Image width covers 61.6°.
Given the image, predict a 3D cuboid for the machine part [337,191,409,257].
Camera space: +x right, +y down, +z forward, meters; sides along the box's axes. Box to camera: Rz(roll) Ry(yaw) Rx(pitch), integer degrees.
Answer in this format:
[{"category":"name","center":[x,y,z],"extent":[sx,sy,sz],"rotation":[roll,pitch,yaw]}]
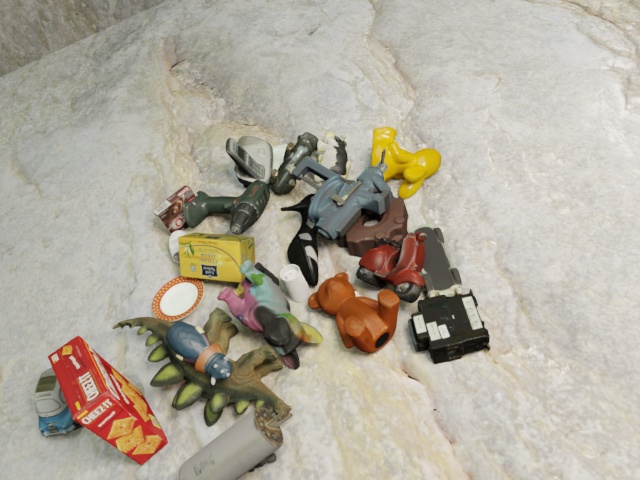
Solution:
[{"category":"machine part","center":[0.117,-0.041,1.218],"extent":[0.179,0.056,0.179],"rotation":[-11,44,11]}]

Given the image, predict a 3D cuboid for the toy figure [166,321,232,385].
[{"category":"toy figure","center":[-0.214,0.204,0.977],"extent":[0.155,0.064,0.058],"rotation":[31,19,24]}]

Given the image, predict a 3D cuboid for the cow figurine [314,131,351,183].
[{"category":"cow figurine","center":[0.040,-0.224,1.408],"extent":[0.098,0.068,0.167],"rotation":[4,53,16]}]

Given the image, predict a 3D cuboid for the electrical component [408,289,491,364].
[{"category":"electrical component","center":[0.232,0.159,0.986],"extent":[0.134,0.058,0.115],"rotation":[-13,44,9]}]

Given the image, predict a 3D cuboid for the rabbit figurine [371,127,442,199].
[{"category":"rabbit figurine","center":[0.207,-0.186,1.284],"extent":[0.173,0.121,0.162],"rotation":[3,50,-2]}]

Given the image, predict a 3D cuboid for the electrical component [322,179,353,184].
[{"category":"electrical component","center":[0.055,-0.122,1.322],"extent":[0.102,0.045,0.078],"rotation":[16,57,27]}]

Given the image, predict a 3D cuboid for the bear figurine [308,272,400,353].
[{"category":"bear figurine","center":[0.058,0.121,1.040],"extent":[0.120,0.131,0.196],"rotation":[-34,52,-14]}]

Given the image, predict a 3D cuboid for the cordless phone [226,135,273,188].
[{"category":"cordless phone","center":[-0.198,-0.231,1.409],"extent":[0.089,0.184,0.146],"rotation":[-9,62,19]}]

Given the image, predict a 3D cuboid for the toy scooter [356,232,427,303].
[{"category":"toy scooter","center":[0.152,0.039,1.067],"extent":[0.184,0.075,0.135],"rotation":[21,89,57]}]

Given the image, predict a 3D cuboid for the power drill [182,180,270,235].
[{"category":"power drill","center":[-0.236,-0.077,1.336],"extent":[0.207,0.085,0.232],"rotation":[-8,28,26]}]

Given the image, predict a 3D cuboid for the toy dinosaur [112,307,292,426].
[{"category":"toy dinosaur","center":[-0.236,0.233,1.058],"extent":[0.472,0.104,0.198],"rotation":[25,62,36]}]

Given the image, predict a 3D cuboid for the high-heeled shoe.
[{"category":"high-heeled shoe","center":[-0.003,-0.004,1.239],"extent":[0.145,0.086,0.249],"rotation":[-5,58,-27]}]

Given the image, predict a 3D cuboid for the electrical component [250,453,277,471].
[{"category":"electrical component","center":[-0.123,0.372,0.943],"extent":[0.094,0.021,0.063],"rotation":[-15,46,6]}]

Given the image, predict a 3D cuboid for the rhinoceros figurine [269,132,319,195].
[{"category":"rhinoceros figurine","center":[-0.063,-0.201,1.405],"extent":[0.073,0.112,0.190],"rotation":[29,74,3]}]

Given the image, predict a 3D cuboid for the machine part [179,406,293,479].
[{"category":"machine part","center":[-0.147,0.355,0.891],"extent":[0.243,0.079,0.079],"rotation":[-38,44,8]}]

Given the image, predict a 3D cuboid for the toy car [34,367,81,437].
[{"category":"toy car","center":[-0.530,0.311,1.097],"extent":[0.109,0.102,0.162],"rotation":[-9,44,13]}]

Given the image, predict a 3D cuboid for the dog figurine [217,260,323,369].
[{"category":"dog figurine","center":[-0.092,0.153,1.085],"extent":[0.219,0.191,0.108],"rotation":[44,91,13]}]

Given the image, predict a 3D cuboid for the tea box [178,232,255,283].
[{"category":"tea box","center":[-0.237,0.038,1.234],"extent":[0.170,0.098,0.068],"rotation":[2,11,23]}]

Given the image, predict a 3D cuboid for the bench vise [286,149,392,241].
[{"category":"bench vise","center":[0.033,-0.121,1.191],"extent":[0.241,0.128,0.223],"rotation":[35,85,23]}]

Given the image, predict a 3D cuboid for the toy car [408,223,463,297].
[{"category":"toy car","center":[0.231,0.044,1.097],"extent":[0.074,0.056,0.202],"rotation":[-12,47,1]}]
